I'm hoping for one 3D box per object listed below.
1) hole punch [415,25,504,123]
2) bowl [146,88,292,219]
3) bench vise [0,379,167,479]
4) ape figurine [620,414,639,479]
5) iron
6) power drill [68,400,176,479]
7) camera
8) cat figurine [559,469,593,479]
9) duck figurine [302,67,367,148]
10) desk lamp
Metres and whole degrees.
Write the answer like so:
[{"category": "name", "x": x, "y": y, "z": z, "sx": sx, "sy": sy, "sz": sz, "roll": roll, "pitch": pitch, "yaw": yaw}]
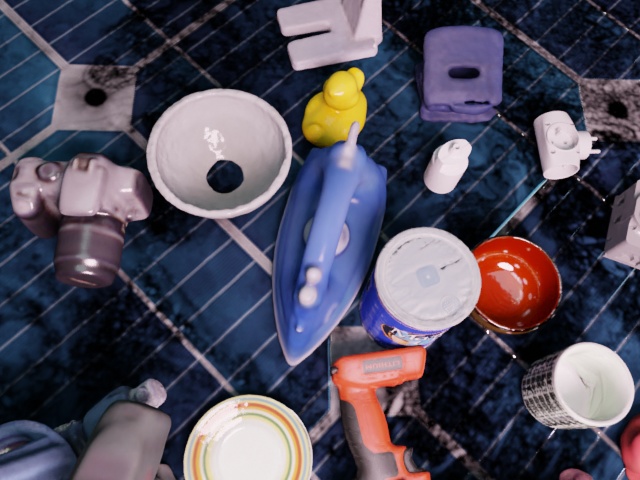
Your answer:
[{"category": "hole punch", "x": 0.183, "y": -0.212, "z": 0.741, "sx": 0.108, "sy": 0.091, "sz": 0.101, "roll": -2, "pitch": 70, "yaw": -4}, {"category": "bowl", "x": -0.116, "y": -0.093, "z": 0.687, "sx": 0.167, "sy": 0.075, "sz": 0.167, "roll": 1, "pitch": 70, "yaw": -3}, {"category": "bench vise", "x": -0.243, "y": 0.187, "z": 0.499, "sx": 0.121, "sy": 0.220, "sz": 0.208, "roll": 32, "pitch": 71, "yaw": 8}, {"category": "ape figurine", "x": 0.363, "y": 0.217, "z": 0.594, "sx": 0.078, "sy": 0.092, "sz": 0.076, "roll": 14, "pitch": 70, "yaw": 2}, {"category": "iron", "x": 0.006, "y": 0.002, "z": 0.624, "sx": 0.118, "sy": 0.141, "sz": 0.258, "roll": 14, "pitch": 70, "yaw": 2}, {"category": "power drill", "x": -0.179, "y": 0.256, "z": 0.483, "sx": 0.075, "sy": 0.208, "sz": 0.230, "roll": 14, "pitch": 70, "yaw": 2}, {"category": "camera", "x": -0.271, "y": -0.021, "z": 0.637, "sx": 0.143, "sy": 0.101, "sz": 0.137, "roll": 2, "pitch": 70, "yaw": -3}, {"category": "cat figurine", "x": 0.236, "y": 0.272, "z": 0.552, "sx": 0.128, "sy": 0.118, "sz": 0.067, "roll": -18, "pitch": 72, "yaw": -10}, {"category": "duck figurine", "x": 0.021, "y": -0.171, "z": 0.718, "sx": 0.077, "sy": 0.086, "sz": 0.105, "roll": 36, "pitch": 72, "yaw": 10}, {"category": "desk lamp", "x": 0.054, "y": -0.327, "z": 0.709, "sx": 0.203, "sy": 0.213, "sz": 0.118, "roll": -16, "pitch": 71, "yaw": -9}]
